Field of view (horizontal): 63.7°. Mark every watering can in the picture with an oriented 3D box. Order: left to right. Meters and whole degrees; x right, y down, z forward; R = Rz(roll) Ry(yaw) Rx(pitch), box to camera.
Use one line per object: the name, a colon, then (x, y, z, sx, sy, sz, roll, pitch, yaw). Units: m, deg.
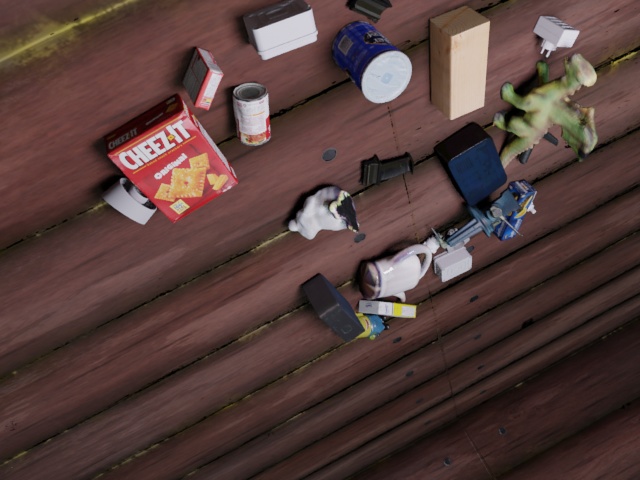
watering can: (0.220, 0.127, 1.572, 0.225, 0.106, 0.339, -13, 147, -18)

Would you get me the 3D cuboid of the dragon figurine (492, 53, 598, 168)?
dragon figurine: (0.555, -0.276, 1.255, 0.123, 0.247, 0.400, -22, 137, -16)

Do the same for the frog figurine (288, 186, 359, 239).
frog figurine: (0.004, -0.064, 1.269, 0.158, 0.124, 0.136, -11, 162, 37)
